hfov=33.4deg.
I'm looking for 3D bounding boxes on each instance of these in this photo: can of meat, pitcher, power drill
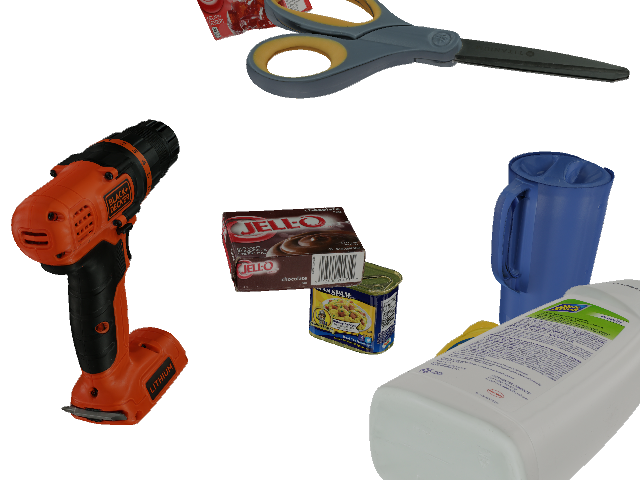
[{"bbox_3d":[0.036,0.071,1.177,0.102,0.084,0.057,17,29,27],"label":"can of meat"},{"bbox_3d":[0.294,0.014,1.404,0.149,0.243,0.145,5,24,5],"label":"pitcher"},{"bbox_3d":[-0.142,0.021,0.762,0.057,0.188,0.184,3,26,21],"label":"power drill"}]

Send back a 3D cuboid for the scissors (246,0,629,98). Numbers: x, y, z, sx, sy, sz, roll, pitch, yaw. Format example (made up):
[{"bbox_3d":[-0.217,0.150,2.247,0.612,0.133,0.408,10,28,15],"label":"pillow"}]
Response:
[{"bbox_3d":[0.048,-0.091,0.558,0.202,0.096,0.016,24,-32,23],"label":"scissors"}]

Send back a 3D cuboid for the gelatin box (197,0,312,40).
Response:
[{"bbox_3d":[-0.058,-0.190,0.777,0.089,0.073,0.030,0,32,45],"label":"gelatin box"}]

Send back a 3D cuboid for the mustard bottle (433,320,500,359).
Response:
[{"bbox_3d":[0.133,0.118,0.826,0.096,0.058,0.191,-3,25,6],"label":"mustard bottle"}]

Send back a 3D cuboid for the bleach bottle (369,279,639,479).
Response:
[{"bbox_3d":[0.144,0.076,0.610,0.103,0.068,0.250,19,29,41],"label":"bleach bottle"}]

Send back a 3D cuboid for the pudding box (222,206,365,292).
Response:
[{"bbox_3d":[-0.025,0.006,0.928,0.113,0.039,0.090,-1,28,-13],"label":"pudding box"}]
